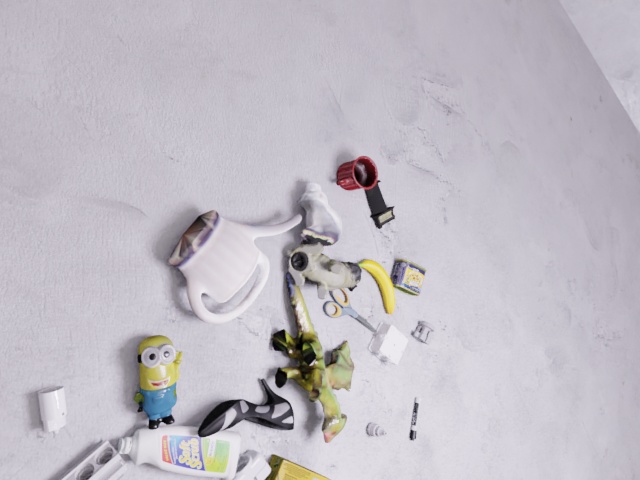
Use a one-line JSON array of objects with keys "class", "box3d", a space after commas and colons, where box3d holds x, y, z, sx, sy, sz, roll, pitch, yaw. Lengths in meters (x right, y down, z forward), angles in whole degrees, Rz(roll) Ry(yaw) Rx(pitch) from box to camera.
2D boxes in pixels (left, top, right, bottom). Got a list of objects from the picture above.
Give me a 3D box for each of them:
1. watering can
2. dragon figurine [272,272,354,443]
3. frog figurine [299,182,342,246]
[{"class": "watering can", "box3d": [-0.195, 0.018, 1.179, 0.222, 0.103, 0.354, 45, 61, -22]}, {"class": "dragon figurine", "box3d": [0.003, 0.294, 1.311, 0.240, 0.121, 0.417, 26, 54, -51]}, {"class": "frog figurine", "box3d": [0.004, -0.067, 1.334, 0.135, 0.122, 0.162, 53, 41, -59]}]
